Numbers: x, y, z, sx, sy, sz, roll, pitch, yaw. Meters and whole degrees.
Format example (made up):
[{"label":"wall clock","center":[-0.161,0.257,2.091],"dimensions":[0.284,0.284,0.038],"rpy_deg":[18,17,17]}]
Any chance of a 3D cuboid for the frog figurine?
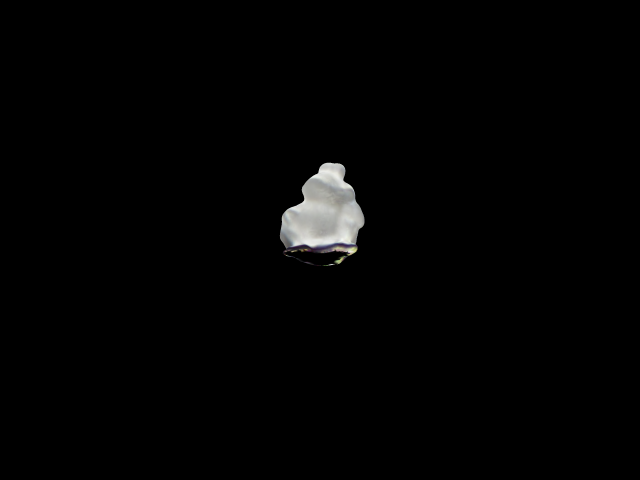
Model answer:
[{"label":"frog figurine","center":[0.003,-0.043,0.850],"dimensions":[0.137,0.162,0.121],"rpy_deg":[-8,-25,18]}]
